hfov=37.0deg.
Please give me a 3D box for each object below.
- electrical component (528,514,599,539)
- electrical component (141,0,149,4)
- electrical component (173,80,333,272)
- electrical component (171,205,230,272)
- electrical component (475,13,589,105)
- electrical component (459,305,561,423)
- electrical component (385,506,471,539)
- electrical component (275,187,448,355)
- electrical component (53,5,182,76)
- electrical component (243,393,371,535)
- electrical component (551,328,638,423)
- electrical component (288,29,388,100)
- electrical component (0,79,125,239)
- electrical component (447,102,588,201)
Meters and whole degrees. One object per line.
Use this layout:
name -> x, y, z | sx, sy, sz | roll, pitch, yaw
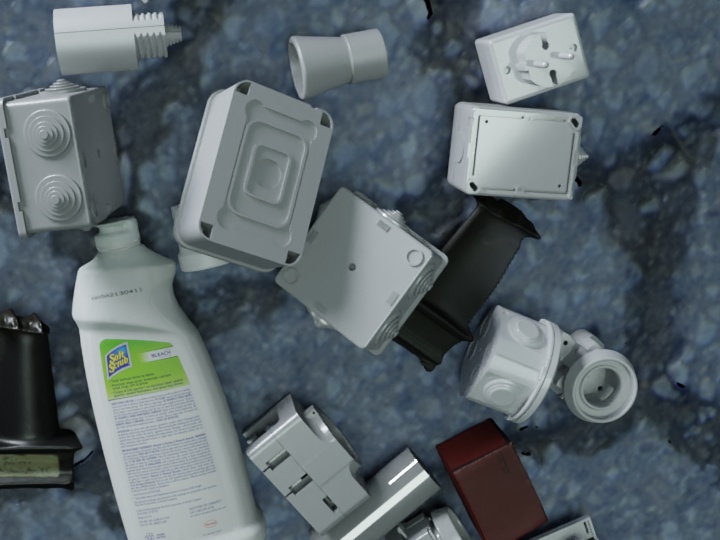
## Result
electrical component -> 0.144, 0.258, 0.857 | 0.121, 0.063, 0.078 | -22, 105, -5
electrical component -> -0.093, -0.224, 0.711 | 0.138, 0.052, 0.073 | -43, 106, 1
electrical component -> -0.073, -0.061, 0.727 | 0.078, 0.057, 0.113 | 19, 78, -26
electrical component -> -0.112, -0.026, 0.760 | 0.040, 0.040, 0.046 | -13, 99, -7
electrical component -> 0.127, -0.148, 0.755 | 0.066, 0.076, 0.047 | -19, 105, -5
electrical component -> 0.112, 0.069, 0.802 | 0.051, 0.080, 0.080 | 22, 98, -9
electrical component -> 0.056, 0.217, 0.842 | 0.055, 0.048, 0.066 | -34, 106, 6
electrical component -> 0.000, 0.000, 0.762 | 0.100, 0.048, 0.099 | 37, 94, 14
electrical component -> -0.160, -0.155, 0.719 | 0.081, 0.043, 0.043 | -6, 104, -9
electrical component -> -0.037, 0.142, 0.805 | 0.056, 0.050, 0.089 | -39, 106, 1
electrical component -> 0.178, 0.083, 0.827 | 0.078, 0.057, 0.058 | 43, 92, -16
electrical component -> -0.013, -0.146, 0.750 | 0.065, 0.044, 0.044 | -13, 105, -12
electrical component -> -0.193, -0.074, 0.705 | 0.048, 0.099, 0.099 | -5, 104, 4
electrical component -> 0.115, -0.086, 0.775 | 0.096, 0.061, 0.061 | 3, 102, -11
